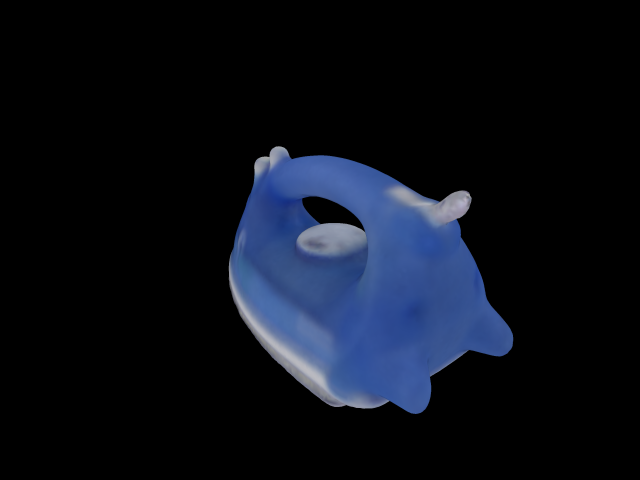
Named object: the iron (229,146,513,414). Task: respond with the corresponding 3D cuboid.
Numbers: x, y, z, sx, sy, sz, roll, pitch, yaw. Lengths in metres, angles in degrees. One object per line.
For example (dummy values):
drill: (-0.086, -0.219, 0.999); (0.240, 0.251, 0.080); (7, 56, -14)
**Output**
iron: (0.004, 0.001, 0.400); (0.119, 0.141, 0.257); (-21, 33, -35)
